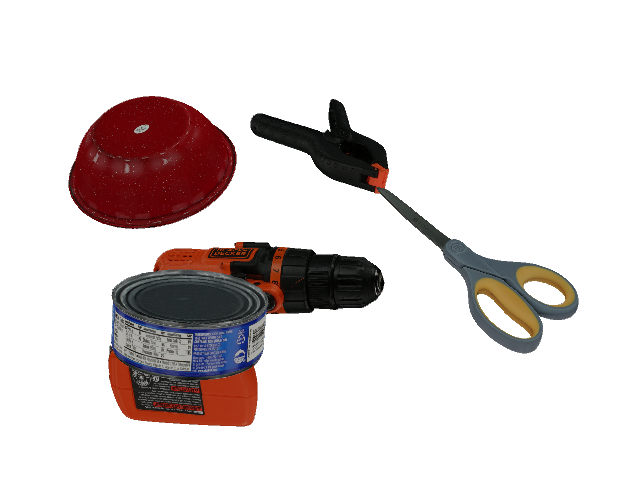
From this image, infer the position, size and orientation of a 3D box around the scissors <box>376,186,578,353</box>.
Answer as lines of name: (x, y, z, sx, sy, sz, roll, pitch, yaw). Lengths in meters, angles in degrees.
scissors: (0.130, 0.011, 0.858, 0.096, 0.016, 0.202, -12, 46, -20)

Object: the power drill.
power drill: (-0.057, 0.061, 0.777, 0.184, 0.057, 0.187, -1, 24, 15)

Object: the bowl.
bowl: (-0.162, -0.085, 0.997, 0.162, 0.162, 0.055, 0, -44, 7)

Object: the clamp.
clamp: (0.005, -0.101, 1.135, 0.120, 0.039, 0.172, -15, 37, -23)

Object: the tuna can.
tuna can: (-0.072, 0.046, 0.591, 0.086, 0.034, 0.086, 5, 17, -2)
